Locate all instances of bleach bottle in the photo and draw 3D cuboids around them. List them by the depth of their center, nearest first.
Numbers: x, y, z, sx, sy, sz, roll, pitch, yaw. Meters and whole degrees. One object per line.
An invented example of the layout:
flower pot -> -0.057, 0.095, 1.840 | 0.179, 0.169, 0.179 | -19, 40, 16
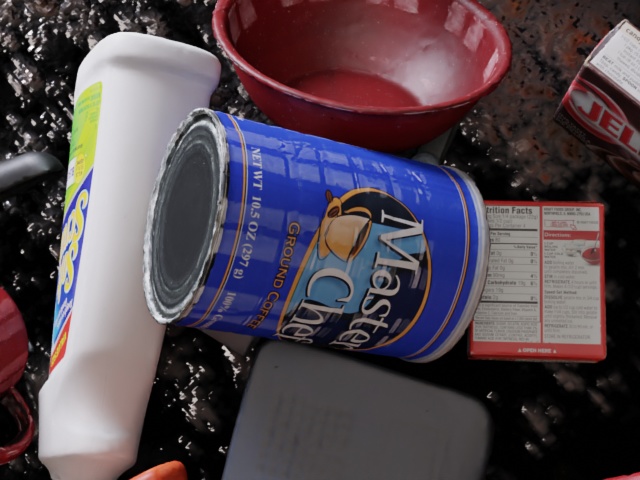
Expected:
bleach bottle -> -0.110, 0.024, 0.572 | 0.068, 0.103, 0.251 | 11, 79, -24

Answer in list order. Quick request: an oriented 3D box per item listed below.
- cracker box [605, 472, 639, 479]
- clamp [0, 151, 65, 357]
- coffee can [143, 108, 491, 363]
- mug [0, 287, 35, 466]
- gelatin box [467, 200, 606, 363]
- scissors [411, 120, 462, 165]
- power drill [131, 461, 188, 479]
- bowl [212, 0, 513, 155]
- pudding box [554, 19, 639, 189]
cracker box -> 0.190, 0.181, 0.467 | 0.214, 0.072, 0.164 | -19, 50, 28
clamp -> -0.231, 0.008, 0.615 | 0.171, 0.039, 0.120 | 1, 85, 10
coffee can -> -0.003, 0.001, 0.522 | 0.140, 0.103, 0.103 | 11, 79, -25
mug -> -0.197, 0.070, 0.558 | 0.117, 0.081, 0.093 | 40, 110, 1
gelatin box -> 0.119, 0.023, 0.593 | 0.073, 0.030, 0.089 | 1, 80, 5
scissors -> 0.069, -0.021, 0.611 | 0.096, 0.016, 0.201 | 42, 85, 8
power drill -> -0.058, 0.201, 0.485 | 0.184, 0.057, 0.188 | -28, 78, 1
bowl -> 0.020, -0.093, 0.585 | 0.162, 0.055, 0.162 | 5, 40, -4
pudding box -> 0.185, -0.057, 0.572 | 0.113, 0.090, 0.039 | 39, 83, 9
